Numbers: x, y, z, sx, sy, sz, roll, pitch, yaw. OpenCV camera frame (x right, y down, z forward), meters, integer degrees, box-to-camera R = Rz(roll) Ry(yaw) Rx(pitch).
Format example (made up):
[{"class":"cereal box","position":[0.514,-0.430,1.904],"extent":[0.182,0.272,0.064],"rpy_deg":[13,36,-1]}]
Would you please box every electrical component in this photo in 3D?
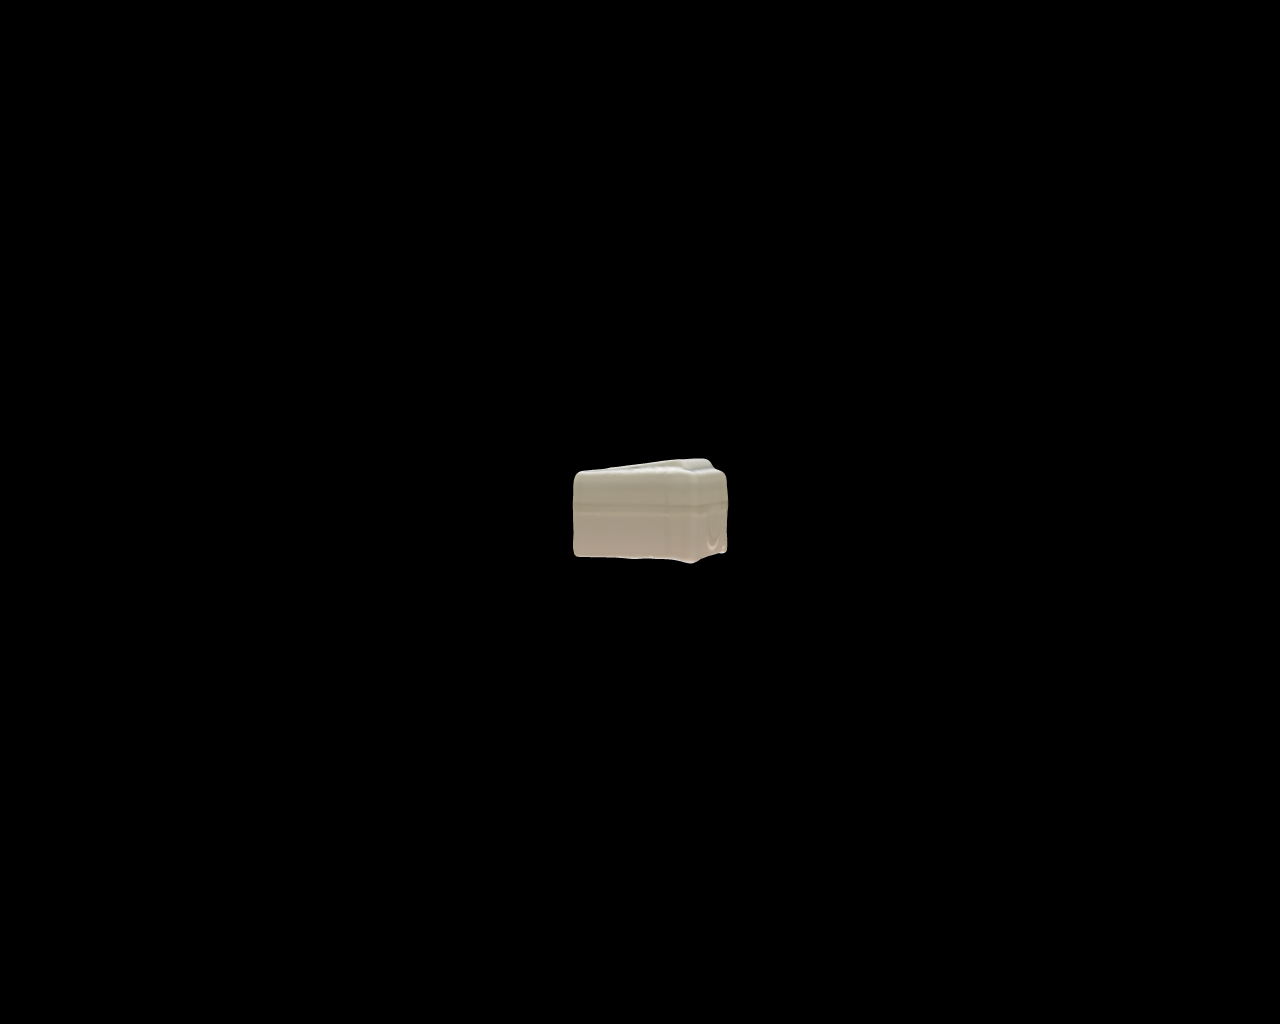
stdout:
[{"class":"electrical component","position":[0.001,-0.003,0.650],"extent":[0.096,0.061,0.062],"rpy_deg":[2,4,23]}]
